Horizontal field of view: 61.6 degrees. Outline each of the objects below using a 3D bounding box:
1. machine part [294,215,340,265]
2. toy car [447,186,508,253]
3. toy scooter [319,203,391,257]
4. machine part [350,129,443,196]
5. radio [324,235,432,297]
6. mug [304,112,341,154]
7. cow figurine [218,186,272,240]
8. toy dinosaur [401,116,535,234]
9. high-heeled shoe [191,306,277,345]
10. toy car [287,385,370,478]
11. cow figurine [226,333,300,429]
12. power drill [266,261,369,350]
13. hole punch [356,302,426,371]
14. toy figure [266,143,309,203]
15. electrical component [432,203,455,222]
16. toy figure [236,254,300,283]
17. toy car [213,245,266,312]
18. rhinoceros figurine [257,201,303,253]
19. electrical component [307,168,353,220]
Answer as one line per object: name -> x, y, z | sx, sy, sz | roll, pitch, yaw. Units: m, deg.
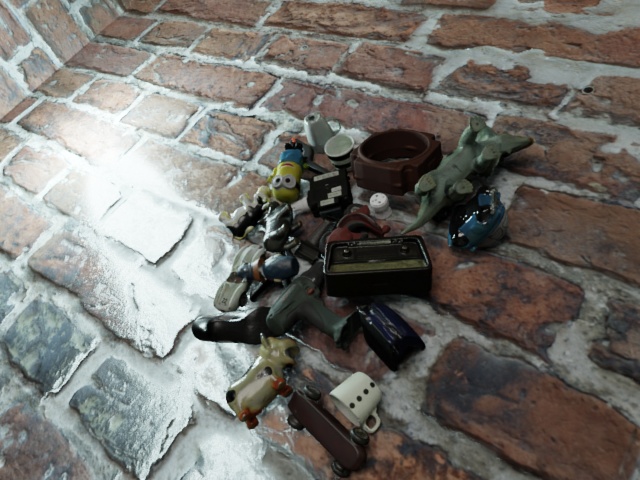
machine part -> -0.003, -0.004, 1.363 | 0.084, 0.039, 0.139 | 28, 73, 43
toy car -> 0.359, -0.039, 1.185 | 0.103, 0.161, 0.109 | 26, 48, -13
toy scooter -> 0.091, -0.012, 1.306 | 0.135, 0.075, 0.184 | 19, 59, 35
machine part -> 0.194, -0.205, 1.370 | 0.202, 0.087, 0.201 | 15, 44, 34
radio -> 0.126, 0.056, 1.189 | 0.230, 0.073, 0.131 | -3, 35, 3
mug -> 0.006, -0.322, 1.566 | 0.109, 0.107, 0.081 | -29, 49, 3
cow figurine -> -0.188, -0.077, 1.482 | 0.167, 0.068, 0.098 | -41, 54, -6
toy dinosaur -> 0.314, -0.146, 1.257 | 0.405, 0.192, 0.131 | -41, 75, -5
high-heeled shoe -> -0.180, 0.202, 1.281 | 0.249, 0.145, 0.086 | -4, 86, -11
toy car -> 0.014, 0.366, 1.045 | 0.202, 0.053, 0.089 | 32, 101, 40
cow figurine -> -0.121, 0.289, 1.156 | 0.195, 0.085, 0.127 | -43, 56, -12
power drill -> 0.009, 0.144, 1.200 | 0.208, 0.085, 0.232 | 28, 48, 29
hole punch -> 0.149, 0.187, 1.100 | 0.092, 0.115, 0.142 | -30, 48, -12
toy figure -> -0.081, -0.184, 1.475 | 0.082, 0.089, 0.180 | -14, 47, 29
electrical component -> 0.281, -0.071, 1.302 | 0.063, 0.021, 0.094 | 30, 66, 37
toy figure -> -0.127, 0.073, 1.293 | 0.155, 0.057, 0.064 | -8, 45, 23
toy car -> -0.201, 0.094, 1.359 | 0.074, 0.056, 0.202 | 7, 57, 28
rhinoceros figurine -> -0.108, -0.036, 1.396 | 0.112, 0.073, 0.190 | -28, 34, 18
electrical component -> 0.027, -0.118, 1.428 | 0.115, 0.058, 0.134 | -13, 50, 16
